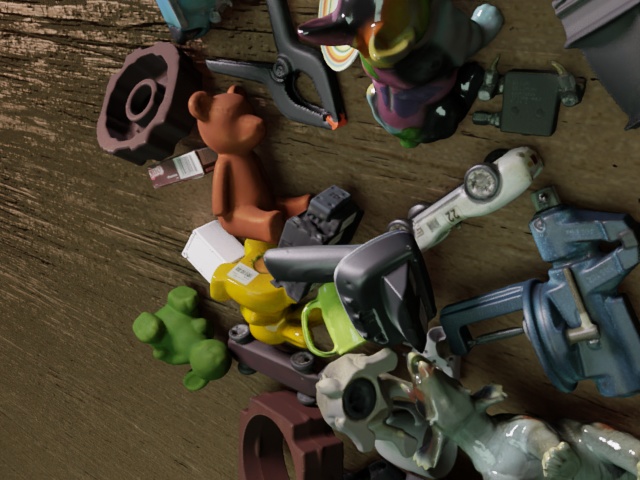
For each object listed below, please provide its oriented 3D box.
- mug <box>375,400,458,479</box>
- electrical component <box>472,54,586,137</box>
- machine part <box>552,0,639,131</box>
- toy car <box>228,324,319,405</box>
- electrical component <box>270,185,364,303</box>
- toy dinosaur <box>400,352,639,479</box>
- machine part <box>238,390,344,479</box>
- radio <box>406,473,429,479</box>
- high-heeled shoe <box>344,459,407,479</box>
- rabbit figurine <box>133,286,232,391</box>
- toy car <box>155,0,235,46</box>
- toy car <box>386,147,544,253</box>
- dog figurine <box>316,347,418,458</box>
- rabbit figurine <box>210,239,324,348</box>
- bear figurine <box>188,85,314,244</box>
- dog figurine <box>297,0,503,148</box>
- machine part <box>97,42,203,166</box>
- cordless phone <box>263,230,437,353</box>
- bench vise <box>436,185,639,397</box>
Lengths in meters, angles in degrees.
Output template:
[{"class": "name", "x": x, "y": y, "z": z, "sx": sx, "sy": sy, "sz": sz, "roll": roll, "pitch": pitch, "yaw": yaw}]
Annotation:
[{"class": "mug", "x": 0.122, "y": 0.275, "z": 0.757, "sx": 0.107, "sy": 0.081, "sz": 0.109, "roll": -13, "pitch": 112, "yaw": 48}, {"class": "electrical component", "x": 0.203, "y": -0.140, "z": 0.528, "sx": 0.102, "sy": 0.045, "sz": 0.078, "roll": 20, "pitch": 120, "yaw": 27}, {"class": "machine part", "x": 0.270, "y": -0.168, "z": 0.474, "sx": 0.084, "sy": 0.039, "sz": 0.138, "roll": -25, "pitch": 94, "yaw": 35}, {"class": "toy car", "x": -0.071, "y": 0.198, "z": 0.875, "sx": 0.202, "sy": 0.053, "sz": 0.089, "roll": 13, "pitch": 123, "yaw": 35}, {"class": "electrical component", "x": -0.001, "y": -0.002, "z": 0.692, "sx": 0.058, "sy": 0.115, "sz": 0.134, "roll": 32, "pitch": 126, "yaw": 14}, {"class": "toy dinosaur", "x": 0.267, "y": 0.240, "z": 0.594, "sx": 0.405, "sy": 0.192, "sz": 0.131, "roll": 17, "pitch": 96, "yaw": -8}, {"class": "machine part", "x": -0.050, "y": 0.358, "z": 0.862, "sx": 0.202, "sy": 0.087, "sz": 0.200, "roll": 6, "pitch": 96, "yaw": 52}, {"class": "radio", "x": 0.226, "y": 0.384, "z": 0.701, "sx": 0.230, "sy": 0.073, "sz": 0.131, "roll": 8, "pitch": 156, "yaw": 34}, {"class": "high-heeled shoe", "x": 0.037, "y": 0.384, "z": 0.846, "sx": 0.249, "sy": 0.086, "sz": 0.145, "roll": -4, "pitch": 122, "yaw": 35}, {"class": "rabbit figurine", "x": -0.220, "y": 0.192, "z": 0.924, "sx": 0.170, "sy": 0.121, "sz": 0.158, "roll": 30, "pitch": 140, "yaw": 34}, {"class": "toy car", "x": -0.154, "y": -0.304, "z": 0.662, "sx": 0.103, "sy": 0.162, "sz": 0.109, "roll": -25, "pitch": 104, "yaw": -3}, {"class": "toy car", "x": 0.150, "y": -0.036, "z": 0.595, "sx": 0.202, "sy": 0.073, "sz": 0.056, "roll": -37, "pitch": 87, "yaw": 40}, {"class": "dog figurine", "x": 0.028, "y": 0.198, "z": 0.715, "sx": 0.172, "sy": 0.121, "sz": 0.191, "roll": 40, "pitch": 158, "yaw": -26}, {"class": "rabbit figurine", "x": -0.064, "y": 0.094, "z": 0.804, "sx": 0.163, "sy": 0.122, "sz": 0.173, "roll": 20, "pitch": 136, "yaw": 16}, {"class": "bear figurine", "x": -0.090, "y": -0.104, "z": 0.710, "sx": 0.132, "sy": 0.120, "sz": 0.195, "roll": 6, "pitch": 109, "yaw": 30}, {"class": "dog figurine", "x": 0.071, "y": -0.164, "z": 0.499, "sx": 0.109, "sy": 0.219, "sz": 0.191, "roll": 30, "pitch": 125, "yaw": 25}, {"class": "machine part", "x": -0.242, "y": -0.192, "z": 0.764, "sx": 0.179, "sy": 0.056, "sz": 0.179, "roll": -12, "pitch": 69, "yaw": 33}, {"class": "cordless phone", "x": 0.032, "y": 0.060, "z": 0.619, "sx": 0.184, "sy": 0.089, "sz": 0.146, "roll": 0, "pitch": 139, "yaw": 25}, {"class": "bench vise", "x": 0.221, "y": 0.067, "z": 0.566, "sx": 0.241, "sy": 0.129, "sz": 0.223, "roll": -25, "pitch": 94, "yaw": 35}]
